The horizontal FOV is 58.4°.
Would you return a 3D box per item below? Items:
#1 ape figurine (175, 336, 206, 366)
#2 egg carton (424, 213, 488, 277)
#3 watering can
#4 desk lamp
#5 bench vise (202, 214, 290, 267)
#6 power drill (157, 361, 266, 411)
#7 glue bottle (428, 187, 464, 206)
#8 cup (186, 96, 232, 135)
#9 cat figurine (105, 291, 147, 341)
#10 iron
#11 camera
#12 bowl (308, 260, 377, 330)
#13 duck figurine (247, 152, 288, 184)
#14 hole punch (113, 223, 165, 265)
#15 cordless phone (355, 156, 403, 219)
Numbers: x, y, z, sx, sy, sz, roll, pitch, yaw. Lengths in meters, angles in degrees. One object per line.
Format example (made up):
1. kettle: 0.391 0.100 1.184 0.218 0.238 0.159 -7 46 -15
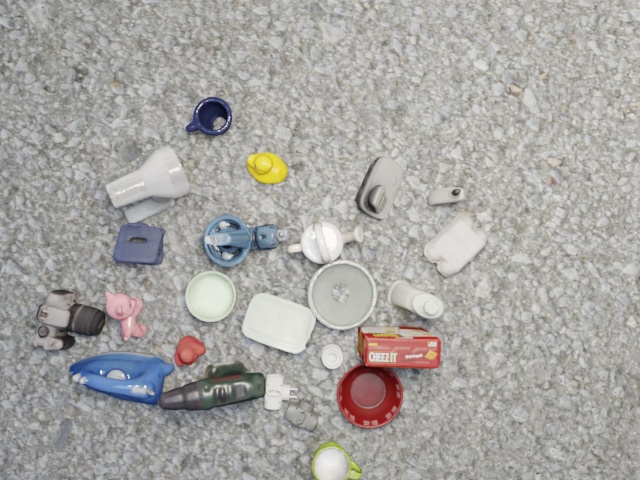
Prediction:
1. ape figurine: -0.315 0.271 1.375 0.078 0.092 0.076 -9 89 -1
2. egg carton: 0.334 0.014 1.408 0.150 0.069 0.107 -45 90 -2
3. watering can: 0.012 0.003 1.338 0.173 0.194 0.101 -34 89 -2
4. desk lamp: -0.393 -0.121 1.322 0.203 0.213 0.118 -27 89 -2
5. bench vise: -0.183 -0.014 1.321 0.207 0.219 0.121 -24 89 -2
6. power drill: -0.235 0.338 1.317 0.229 0.208 0.076 -8 89 -1
7. glue bottle: 0.308 -0.106 1.359 0.078 0.173 0.037 -3 88 -1
8. cup: -0.264 -0.285 1.388 0.118 0.095 0.092 -28 89 -2
9. cat figurine: -0.466 0.179 1.360 0.067 0.117 0.128 -11 89 -1
10. iron: -0.485 0.329 1.344 0.258 0.141 0.119 8 88 -1
11. camera: -0.595 0.201 1.365 0.137 0.100 0.143 14 88 -1
12. bowl: 0.053 0.131 1.396 0.167 0.074 0.167 0 89 -1
13. duck figurine: -0.130 -0.180 1.394 0.104 0.086 0.077 22 88 -1
14. hole punch: -0.435 0.009 1.379 0.108 0.091 0.101 4 88 -1
15. cordless phone: 0.147 -0.129 1.349 0.094 0.185 0.148 20 88 0
